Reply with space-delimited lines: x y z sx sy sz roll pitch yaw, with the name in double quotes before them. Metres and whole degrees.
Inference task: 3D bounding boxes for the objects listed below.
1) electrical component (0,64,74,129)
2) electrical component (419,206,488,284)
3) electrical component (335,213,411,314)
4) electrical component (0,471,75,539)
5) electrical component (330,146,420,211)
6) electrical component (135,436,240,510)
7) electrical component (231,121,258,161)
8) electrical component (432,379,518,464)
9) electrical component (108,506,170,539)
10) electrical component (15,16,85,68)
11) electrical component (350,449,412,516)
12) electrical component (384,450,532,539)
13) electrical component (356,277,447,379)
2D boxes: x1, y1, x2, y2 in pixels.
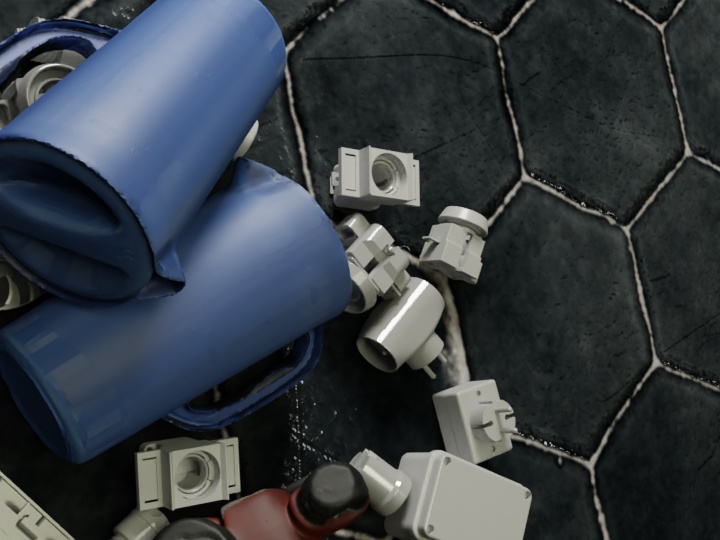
"electrical component" -0.227 -0.118 0.789 0.078 0.057 0.058 -12 88 -34
"electrical component" 0.089 -0.025 0.990 0.066 0.048 0.055 26 75 -27
"electrical component" 0.000 0.000 0.919 0.078 0.058 0.057 52 56 -16
"electrical component" -0.243 0.186 0.721 0.121 0.063 0.078 49 60 -17
"electrical component" 0.010 -0.077 0.935 0.081 0.064 0.042 7 79 -32
"electrical component" -0.133 0.149 0.799 0.081 0.064 0.042 -3 91 -34
"electrical component" -0.119 -0.120 0.871 0.078 0.040 0.040 29 67 -26
"electrical component" 0.112 0.134 0.956 0.047 0.077 0.065 -15 90 -34
"electrical component" -0.169 0.201 0.785 0.061 0.035 0.035 -41 104 -29
"electrical component" -0.219 -0.168 0.812 0.081 0.043 0.043 8 77 -32
"electrical component" 0.014 0.178 0.907 0.046 0.040 0.040 41 62 -15
"electrical component" 0.087 0.210 0.939 0.113 0.057 0.078 27 68 -27
"electrical component" 0.047 0.061 0.947 0.079 0.043 0.077 50 60 -16
